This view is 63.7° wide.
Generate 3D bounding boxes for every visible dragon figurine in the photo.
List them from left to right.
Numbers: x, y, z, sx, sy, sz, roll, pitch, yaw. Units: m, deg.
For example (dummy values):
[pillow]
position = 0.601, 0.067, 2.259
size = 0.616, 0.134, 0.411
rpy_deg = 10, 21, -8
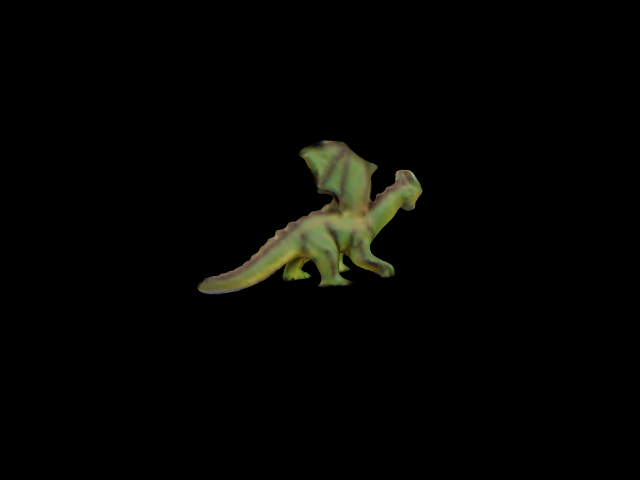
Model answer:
[dragon figurine]
position = 0.003, -0.043, 0.850
size = 0.411, 0.240, 0.123
rpy_deg = -6, 12, -24
